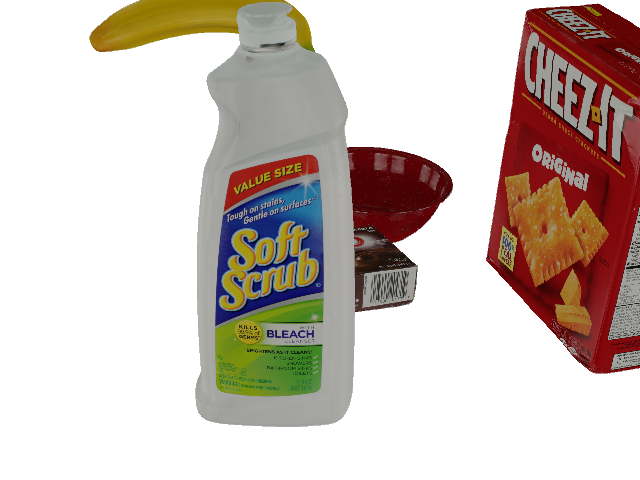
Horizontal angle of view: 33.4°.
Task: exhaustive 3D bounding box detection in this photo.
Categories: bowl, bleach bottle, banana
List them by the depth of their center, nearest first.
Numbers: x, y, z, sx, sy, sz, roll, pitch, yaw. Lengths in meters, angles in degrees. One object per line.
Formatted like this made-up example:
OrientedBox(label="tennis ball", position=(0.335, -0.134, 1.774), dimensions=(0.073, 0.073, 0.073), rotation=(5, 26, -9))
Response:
OrientedBox(label="bleach bottle", position=(-0.032, -0.011, 0.620), dimensions=(0.102, 0.251, 0.068), rotation=(1, 27, 7))
OrientedBox(label="banana", position=(-0.093, -0.184, 0.903), dimensions=(0.198, 0.069, 0.037), rotation=(5, -33, 0))
OrientedBox(label="bowl", position=(0.050, -0.040, 1.078), dimensions=(0.162, 0.055, 0.162), rotation=(3, 27, -2))

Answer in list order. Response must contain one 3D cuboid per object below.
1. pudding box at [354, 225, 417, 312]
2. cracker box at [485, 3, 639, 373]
OrientedBox(label="pudding box", position=(0.009, 0.024, 0.861), dimensions=(0.113, 0.039, 0.090), rotation=(-5, 24, -20))
OrientedBox(label="cracker box", position=(0.193, -0.038, 0.758), dimensions=(0.072, 0.214, 0.164), rotation=(-8, 33, -18))
